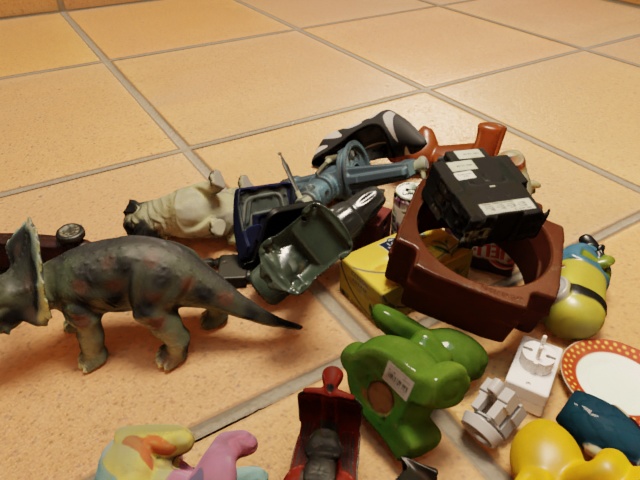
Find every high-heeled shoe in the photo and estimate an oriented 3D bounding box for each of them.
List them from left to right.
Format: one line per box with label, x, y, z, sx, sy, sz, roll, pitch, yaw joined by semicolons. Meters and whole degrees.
high-heeled shoe;0.081;-0.169;1.004;0.145;0.086;0.249;-39;28;-10

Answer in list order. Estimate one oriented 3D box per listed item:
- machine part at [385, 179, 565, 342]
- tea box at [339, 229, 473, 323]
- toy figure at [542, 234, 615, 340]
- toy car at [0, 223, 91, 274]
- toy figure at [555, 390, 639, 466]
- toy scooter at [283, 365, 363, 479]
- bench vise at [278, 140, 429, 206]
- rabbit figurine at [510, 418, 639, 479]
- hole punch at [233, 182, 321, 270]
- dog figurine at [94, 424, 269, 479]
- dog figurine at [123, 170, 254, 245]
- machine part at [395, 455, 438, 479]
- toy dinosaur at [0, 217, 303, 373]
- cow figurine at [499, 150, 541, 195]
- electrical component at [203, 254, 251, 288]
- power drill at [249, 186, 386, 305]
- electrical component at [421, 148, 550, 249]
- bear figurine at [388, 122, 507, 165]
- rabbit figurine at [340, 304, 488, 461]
machine part;0.198;0.018;0.692;0.202;0.087;0.201;22;48;8
tea box;0.123;0.044;0.771;0.170;0.068;0.098;-24;44;-27
toy figure;0.356;0.062;0.739;0.089;0.082;0.180;21;39;28
toy car;-0.423;0.015;0.791;0.202;0.089;0.053;3;38;6
toy figure;0.323;0.214;0.547;0.155;0.057;0.064;34;85;32
toy scooter;0.005;0.198;0.504;0.075;0.135;0.184;6;38;6
bench vise;0.059;-0.103;0.906;0.241;0.128;0.223;-6;9;27
rabbit figurine;0.243;0.239;0.494;0.162;0.121;0.173;-27;29;-19
hole punch;-0.070;-0.023;0.801;0.092;0.115;0.142;38;34;30
dog figurine;-0.115;0.269;0.434;0.192;0.108;0.219;2;39;1
dog figurine;-0.198;-0.033;0.869;0.191;0.172;0.121;-9;66;31
machine part;0.067;0.259;0.482;0.039;0.084;0.139;-15;13;39
toy dinosaur;-0.228;0.056;0.651;0.405;0.191;0.131;-7;39;-8
cow figurine;0.325;-0.079;0.909;0.086;0.127;0.195;-8;47;27
electrical component;-0.131;0.045;0.807;0.094;0.021;0.063;-3;36;-3
power drill;-0.001;-0.002;0.700;0.232;0.086;0.207;-39;4;2
electrical component;0.196;-0.056;0.664;0.115;0.058;0.134;-6;48;-18
bear figurine;0.239;-0.179;1.029;0.196;0.131;0.120;22;20;23
rabbit figurine;0.114;0.149;0.618;0.170;0.121;0.159;-8;26;-42
